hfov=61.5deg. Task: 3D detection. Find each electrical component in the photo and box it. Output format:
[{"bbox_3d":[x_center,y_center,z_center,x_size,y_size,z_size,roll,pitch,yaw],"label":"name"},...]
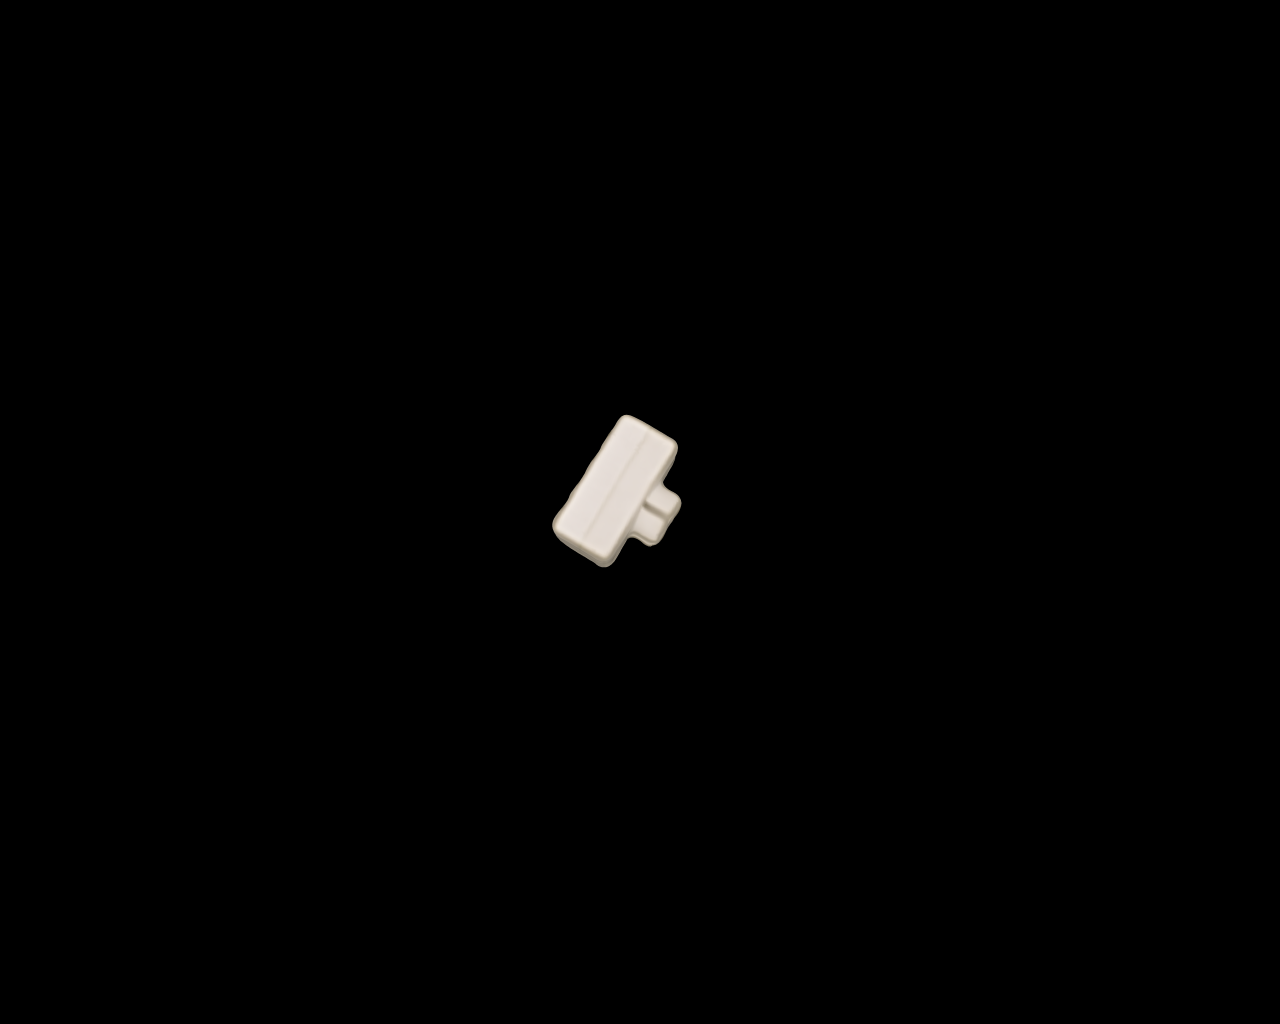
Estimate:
[{"bbox_3d":[0.001,-0.003,0.650,0.076,0.083,0.047,31,-7,5],"label":"electrical component"}]
